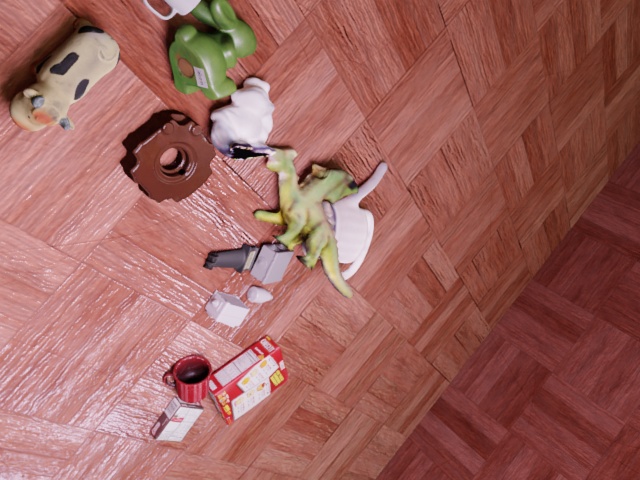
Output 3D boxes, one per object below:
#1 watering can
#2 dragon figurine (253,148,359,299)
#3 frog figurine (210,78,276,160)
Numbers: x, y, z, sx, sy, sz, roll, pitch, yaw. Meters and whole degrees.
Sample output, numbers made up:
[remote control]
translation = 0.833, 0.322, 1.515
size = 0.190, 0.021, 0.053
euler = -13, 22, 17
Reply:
[watering can]
translation = 0.069, -0.058, 1.378
size = 0.223, 0.105, 0.346
euler = 11, 96, -44
[dragon figurine]
translation = 0.004, -0.062, 1.229
size = 0.405, 0.123, 0.244
euler = 42, 84, -24
[frog figurine]
translation = -0.157, -0.247, 1.044
size = 0.137, 0.122, 0.160
euler = -1, 82, -34
